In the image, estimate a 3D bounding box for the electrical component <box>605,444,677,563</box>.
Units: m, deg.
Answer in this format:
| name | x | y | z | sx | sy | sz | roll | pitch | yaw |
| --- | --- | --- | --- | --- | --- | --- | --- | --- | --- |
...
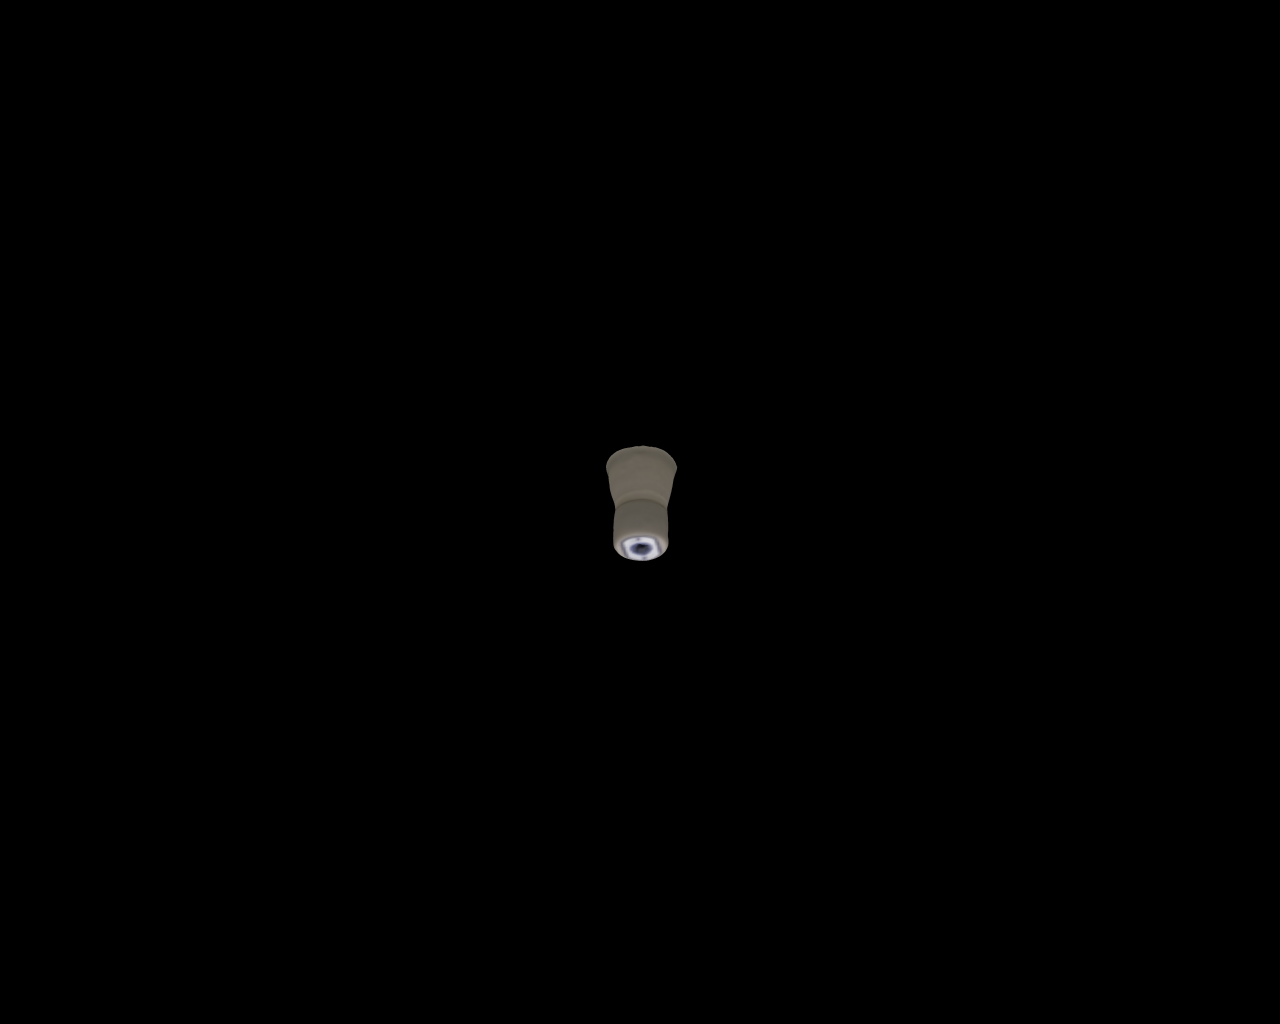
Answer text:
| name | x | y | z | sx | sy | sz | roll | pitch | yaw |
| --- | --- | --- | --- | --- | --- | --- | --- | --- | --- |
| electrical component | 0.001 | -0.003 | 0.650 | 0.044 | 0.065 | 0.044 | 0 | -35 | 0 |
